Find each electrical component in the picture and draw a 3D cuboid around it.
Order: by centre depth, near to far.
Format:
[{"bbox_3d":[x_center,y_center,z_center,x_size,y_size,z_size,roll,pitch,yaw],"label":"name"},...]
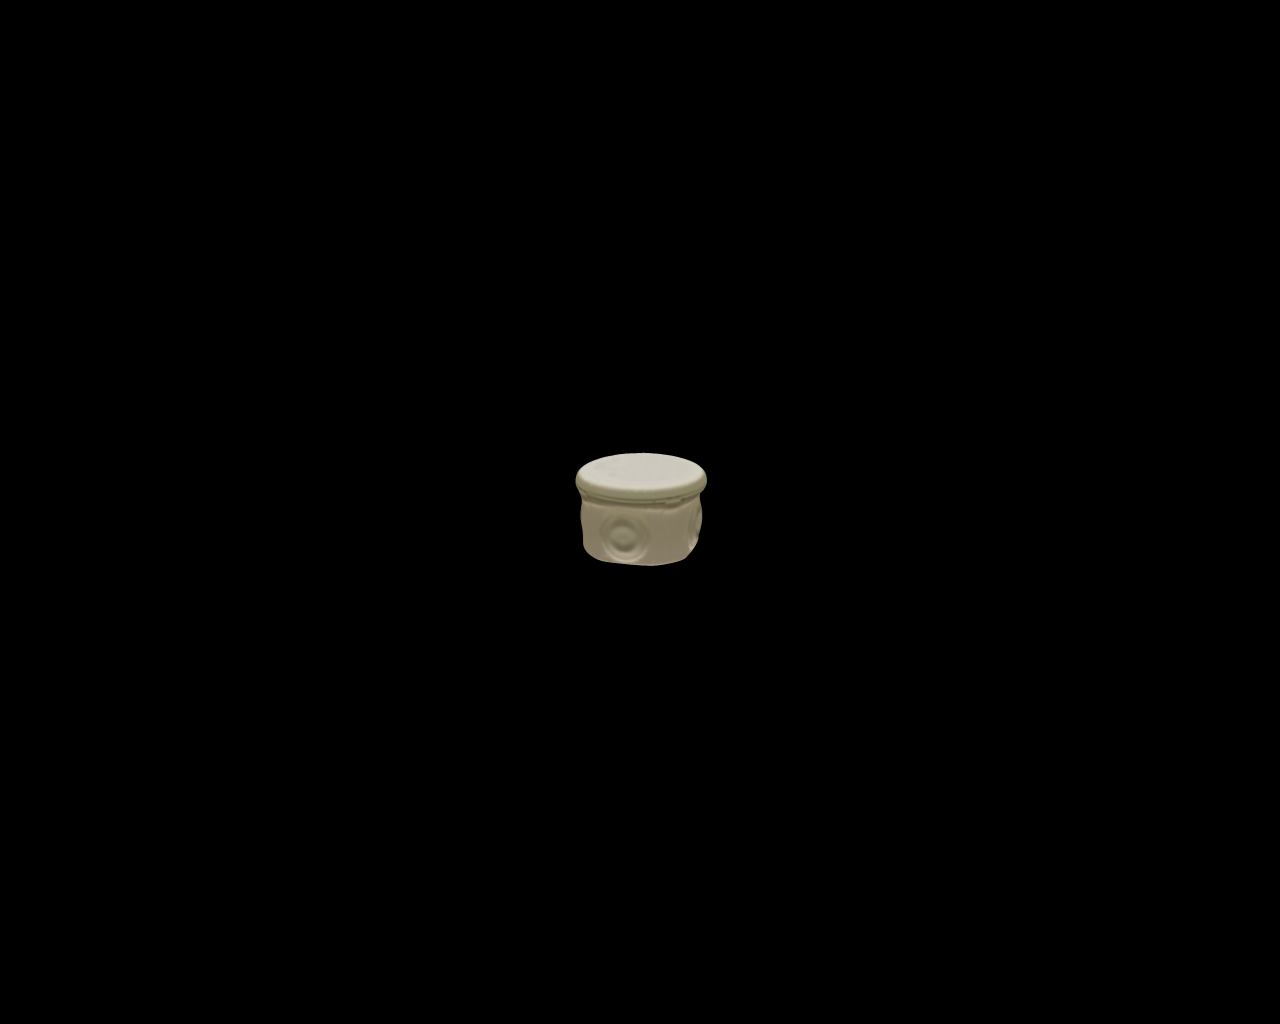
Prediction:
[{"bbox_3d":[0.001,-0.003,0.650,0.080,0.051,0.080,0,19,0],"label":"electrical component"}]
